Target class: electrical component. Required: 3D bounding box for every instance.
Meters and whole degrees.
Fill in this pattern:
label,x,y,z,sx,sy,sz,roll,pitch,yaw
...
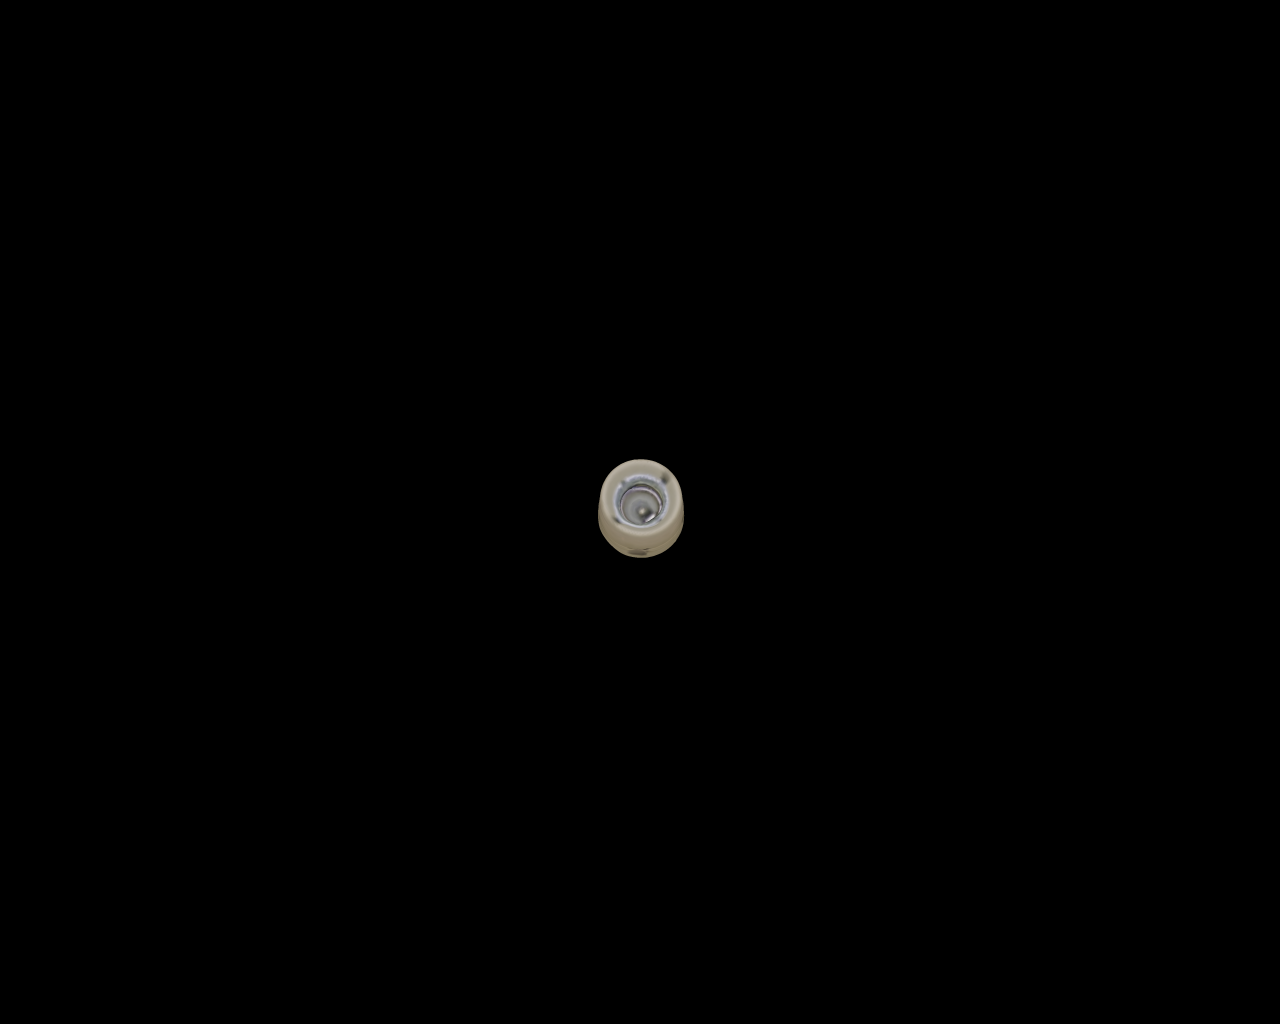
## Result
label,x,y,z,sx,sy,sz,roll,pitch,yaw
electrical component,0.001,-0.003,0.650,0.055,0.055,0.047,0,-15,0
